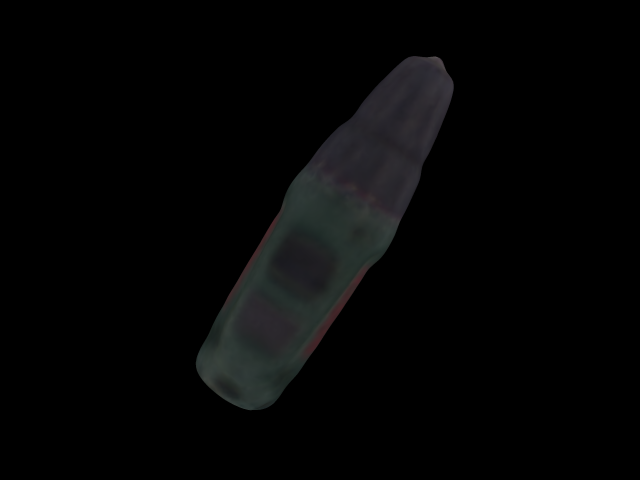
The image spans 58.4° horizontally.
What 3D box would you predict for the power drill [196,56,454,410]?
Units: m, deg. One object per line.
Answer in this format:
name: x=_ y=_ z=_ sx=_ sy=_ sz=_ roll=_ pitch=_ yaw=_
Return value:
power drill: x=0.004 y=0.001 z=0.400 sx=0.075 sy=0.208 sz=0.230 roll=32 pitch=86 yaw=3
